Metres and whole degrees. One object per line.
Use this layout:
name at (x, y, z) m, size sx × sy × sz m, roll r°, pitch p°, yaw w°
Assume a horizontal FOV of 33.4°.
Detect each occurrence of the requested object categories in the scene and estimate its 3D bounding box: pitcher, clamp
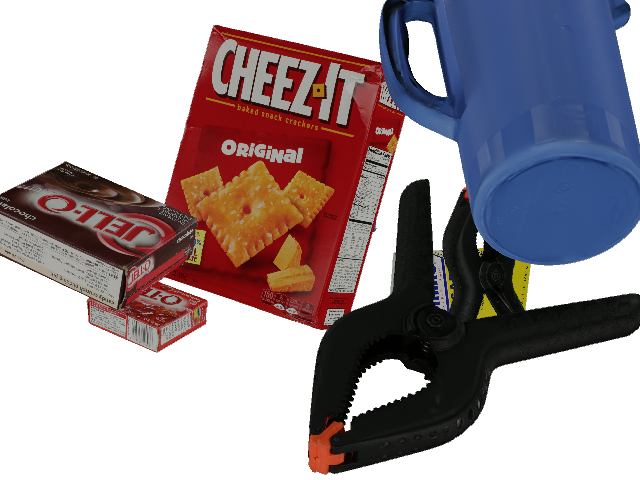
pitcher at (0.137, -0.103, 0.734) m, size 0.149 × 0.243 × 0.144 m, roll -31°, pitch -53°, yaw 29°
clamp at (0.139, 0.039, 0.958) m, size 0.120 × 0.171 × 0.039 m, roll -18°, pitch 7°, yaw -40°
clamp at (0.058, 0.048, 0.598) m, size 0.209 × 0.036 × 0.165 m, roll -34°, pitch 54°, yaw -30°

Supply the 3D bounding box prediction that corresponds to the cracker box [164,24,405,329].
cracker box at (-0.035, -0.052, 0.867) m, size 0.164 × 0.214 × 0.072 m, roll 17°, pitch 5°, yaw 24°

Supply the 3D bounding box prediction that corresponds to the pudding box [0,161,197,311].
pudding box at (-0.152, -0.005, 0.707) m, size 0.113 × 0.039 × 0.089 m, roll 21°, pitch 28°, yaw 16°

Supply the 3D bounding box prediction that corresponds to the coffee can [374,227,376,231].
coffee can at (0.012, -0.084, 1.103) m, size 0.103 × 0.140 × 0.103 m, roll 4°, pitch 12°, yaw -1°

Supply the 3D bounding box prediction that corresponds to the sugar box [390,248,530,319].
sugar box at (0.164, 0.058, 1.250) m, size 0.175 × 0.093 × 0.048 m, roll -4°, pitch 14°, yaw -32°

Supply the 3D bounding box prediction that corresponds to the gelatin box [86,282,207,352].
gelatin box at (-0.164, 0.067, 1.009) m, size 0.089 × 0.030 × 0.073 m, roll 19°, pitch 27°, yaw 28°
